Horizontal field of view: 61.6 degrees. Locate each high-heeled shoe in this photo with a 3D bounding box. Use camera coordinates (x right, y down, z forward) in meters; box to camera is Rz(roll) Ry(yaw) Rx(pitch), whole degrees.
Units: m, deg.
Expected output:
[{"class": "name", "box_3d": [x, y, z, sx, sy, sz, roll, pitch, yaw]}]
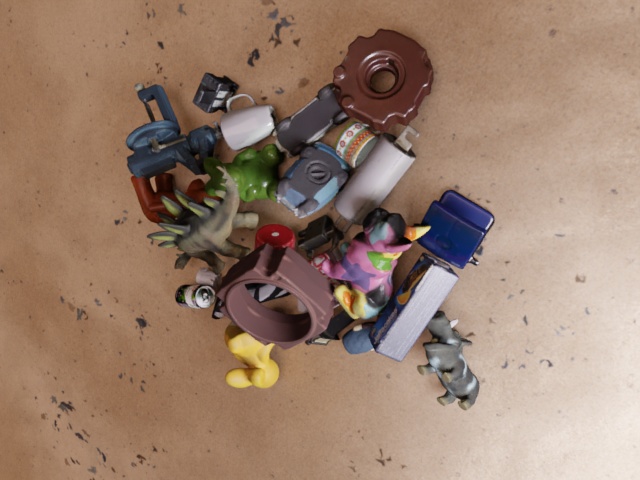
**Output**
[{"class": "high-heeled shoe", "box_3d": [-0.151, 0.129, 1.220, 0.145, 0.086, 0.248, 23, 136, -14]}]

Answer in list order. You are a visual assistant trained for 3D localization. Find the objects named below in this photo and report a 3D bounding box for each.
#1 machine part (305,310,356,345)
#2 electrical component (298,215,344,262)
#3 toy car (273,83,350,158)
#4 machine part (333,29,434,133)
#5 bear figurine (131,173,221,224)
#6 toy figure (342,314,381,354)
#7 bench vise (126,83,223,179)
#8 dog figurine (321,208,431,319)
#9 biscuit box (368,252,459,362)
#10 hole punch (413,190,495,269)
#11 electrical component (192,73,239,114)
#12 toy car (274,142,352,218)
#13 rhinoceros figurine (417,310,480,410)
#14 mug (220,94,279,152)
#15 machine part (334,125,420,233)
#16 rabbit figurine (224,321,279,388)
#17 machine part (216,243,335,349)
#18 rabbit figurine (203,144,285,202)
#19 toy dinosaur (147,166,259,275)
[{"class": "machine part", "box_3d": [0.038, 0.177, 1.119, 0.139, 0.084, 0.039, -41, 56, 19]}, {"class": "electrical component", "box_3d": [-0.001, -0.004, 1.098, 0.102, 0.078, 0.045, -29, 122, 27]}, {"class": "toy car", "box_3d": [-0.010, -0.236, 1.059, 0.202, 0.056, 0.073, -32, 92, 30]}, {"class": "machine part", "box_3d": [0.112, -0.284, 0.955, 0.179, 0.056, 0.179, -1, 84, 12]}, {"class": "bear figurine", "box_3d": [-0.307, -0.101, 1.204, 0.196, 0.120, 0.131, -10, 93, 26]}, {"class": "toy figure", "box_3d": [0.117, 0.183, 1.083, 0.154, 0.064, 0.058, -28, 50, 24]}, {"class": "bench vise", "box_3d": [-0.330, -0.246, 1.168, 0.224, 0.129, 0.240, -26, 79, 5]}, {"class": "dog figurine", "box_3d": [0.115, 0.043, 0.989, 0.219, 0.108, 0.191, -26, 95, 48]}, {"class": "biscuit box", "box_3d": [0.168, 0.125, 0.987, 0.063, 0.059, 0.202, 26, 107, -17]}, {"class": "hole punch", "box_3d": [0.236, -0.014, 0.965, 0.142, 0.092, 0.115, 32, 117, 14]}, {"class": "electrical component", "box_3d": [-0.228, -0.303, 1.118, 0.048, 0.119, 0.074, 38, 118, 14]}, {"class": "toy car", "box_3d": [-0.017, -0.104, 1.059, 0.109, 0.161, 0.103, 35, 159, 8]}, {"class": "rhinoceros figurine", "box_3d": [0.245, 0.224, 1.002, 0.073, 0.112, 0.190, -7, 113, 56]}, {"class": "mug", "box_3d": [-0.144, -0.250, 1.115, 0.107, 0.081, 0.109, -15, 88, 17]}, {"class": "machine part", "box_3d": [0.101, -0.113, 1.016, 0.079, 0.079, 0.243, 42, 117, 13]}, {"class": "rabbit figurine", "box_3d": [-0.137, 0.260, 1.192, 0.122, 0.162, 0.173, -9, 115, 16]}, {"class": "machine part", "box_3d": [-0.088, 0.118, 1.070, 0.201, 0.087, 0.201, 42, 129, -19]}, {"class": "rabbit figurine", "box_3d": [-0.166, -0.135, 1.093, 0.159, 0.170, 0.121, 6, 103, 25]}, {"class": "toy dinosaur", "box_3d": [-0.231, -0.024, 1.084, 0.471, 0.198, 0.105, -35, 45, 51]}]
